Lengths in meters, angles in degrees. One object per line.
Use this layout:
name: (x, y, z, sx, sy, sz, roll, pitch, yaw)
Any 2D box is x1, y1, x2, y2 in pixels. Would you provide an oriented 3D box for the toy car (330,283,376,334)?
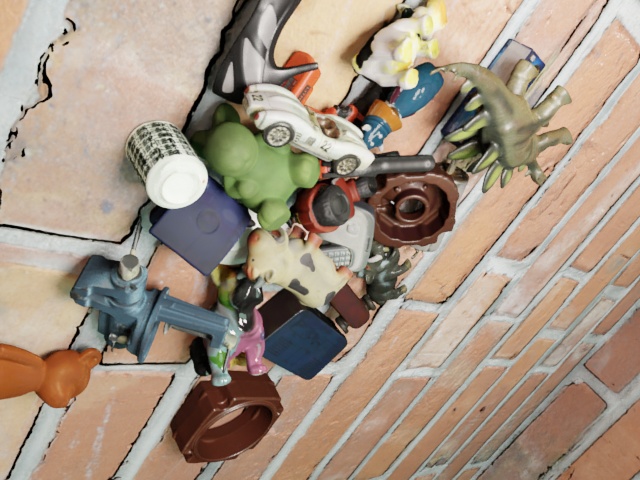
toy car: (0.036, 0.105, 1.073, 0.089, 0.053, 0.202, -39, 122, 0)

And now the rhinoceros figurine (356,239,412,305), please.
rhinoceros figurine: (0.123, 0.056, 1.102, 0.112, 0.073, 0.190, -20, 139, -8)

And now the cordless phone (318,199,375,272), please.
cordless phone: (-0.002, -0.003, 0.943, 0.184, 0.089, 0.146, -11, 133, -20)

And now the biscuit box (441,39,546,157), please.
biscuit box: (0.309, -0.251, 0.966, 0.062, 0.059, 0.202, 17, 115, -46)

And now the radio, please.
radio: (-0.045, 0.195, 1.094, 0.131, 0.073, 0.229, -43, 142, 2)

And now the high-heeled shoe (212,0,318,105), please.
high-heeled shoe: (-0.084, -0.290, 0.647, 0.145, 0.086, 0.248, -6, 117, 7)

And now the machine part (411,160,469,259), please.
machine part: (0.229, -0.063, 1.065, 0.079, 0.079, 0.243, -9, 131, -32)

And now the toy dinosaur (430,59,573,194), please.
toy dinosaur: (0.309, -0.188, 0.894, 0.198, 0.105, 0.470, -46, 141, 7)

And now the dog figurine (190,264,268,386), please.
dog figurine: (-0.157, 0.125, 0.928, 0.108, 0.192, 0.219, -2, 93, -32)

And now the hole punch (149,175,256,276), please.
hole punch: (-0.169, -0.025, 0.758, 0.116, 0.092, 0.142, -45, 112, 6)

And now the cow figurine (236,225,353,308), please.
cow figurine: (-0.046, 0.044, 0.851, 0.127, 0.086, 0.194, -56, 131, -13)

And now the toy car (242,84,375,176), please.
toy car: (-0.012, -0.142, 0.696, 0.201, 0.074, 0.056, 18, 128, -40)

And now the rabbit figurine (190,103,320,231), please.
rabbit figurine: (-0.095, -0.114, 0.709, 0.121, 0.159, 0.170, -46, 158, 4)

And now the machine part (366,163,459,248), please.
machine part: (0.165, -0.064, 0.981, 0.179, 0.056, 0.179, -1, 128, -1)

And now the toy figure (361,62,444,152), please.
toy figure: (0.113, -0.193, 0.790, 0.154, 0.058, 0.064, -42, 108, 2)

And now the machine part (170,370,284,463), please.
machine part: (-0.192, 0.375, 1.133, 0.201, 0.087, 0.201, 19, 112, -45)

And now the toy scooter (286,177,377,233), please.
toy scooter: (0.000, -0.056, 0.845, 0.184, 0.135, 0.075, -35, 111, -54)

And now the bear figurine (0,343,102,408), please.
bear figurine: (-0.424, 0.217, 0.782, 0.195, 0.132, 0.120, 22, 118, -40)

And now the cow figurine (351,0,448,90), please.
cow figurine: (0.117, -0.284, 0.767, 0.167, 0.098, 0.068, -55, 140, -31)

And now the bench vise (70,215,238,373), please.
bench vise: (-0.234, 0.106, 0.796, 0.241, 0.129, 0.223, 19, 126, -9)
